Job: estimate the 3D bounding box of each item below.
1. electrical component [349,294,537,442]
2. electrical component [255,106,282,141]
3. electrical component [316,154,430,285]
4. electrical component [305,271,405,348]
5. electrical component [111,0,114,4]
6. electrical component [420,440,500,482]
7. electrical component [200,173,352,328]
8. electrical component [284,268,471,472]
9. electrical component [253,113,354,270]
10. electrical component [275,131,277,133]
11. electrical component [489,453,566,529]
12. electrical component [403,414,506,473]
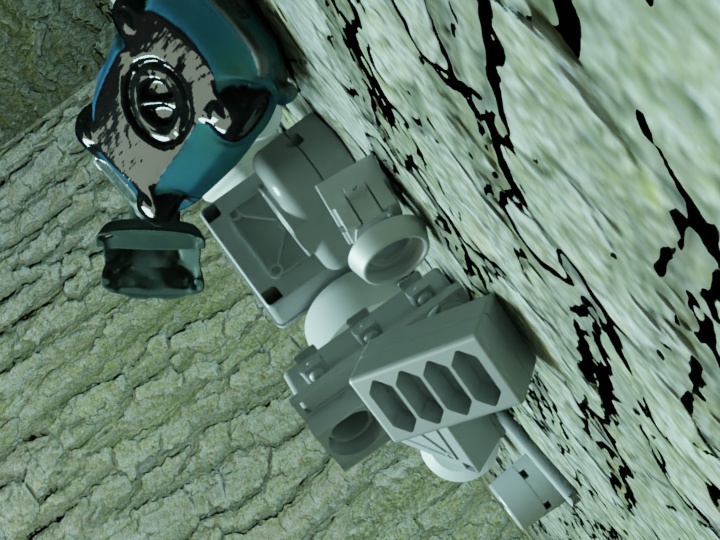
[{"bbox_3d":[0.049,0.042,0.579,0.047,0.083,0.075,54,-145,-19],"label":"electrical component"},{"bbox_3d":[-0.088,-0.129,0.864,0.045,0.045,0.055,54,176,-20],"label":"electrical component"},{"bbox_3d":[0.008,-0.026,0.604,0.055,0.048,0.066,60,180,31],"label":"electrical component"},{"bbox_3d":[0.008,0.046,0.856,0.108,0.108,0.060,56,-179,-45],"label":"electrical component"},{"bbox_3d":[-0.227,-0.294,0.958,0.108,0.056,0.108,51,176,29],"label":"electrical component"},{"bbox_3d":[0.102,0.174,1.096,0.080,0.080,0.051,52,-178,13],"label":"electrical component"},{"bbox_3d":[-0.053,-0.029,0.862,0.108,0.109,0.056,52,174,22],"label":"electrical component"},{"bbox_3d":[0.019,0.058,0.664,0.063,0.121,0.078,54,178,46],"label":"electrical component"},{"bbox_3d":[-0.027,-0.049,0.724,0.095,0.059,0.053,56,176,-40],"label":"electrical component"},{"bbox_3d":[-0.117,-0.144,1.075,0.055,0.047,0.055,53,177,4],"label":"electrical component"},{"bbox_3d":[0.150,0.200,0.970,0.055,0.047,0.055,53,177,4],"label":"electrical component"},{"bbox_3d":[0.060,0.118,0.956,0.109,0.056,0.108,16,152,40],"label":"electrical component"}]
